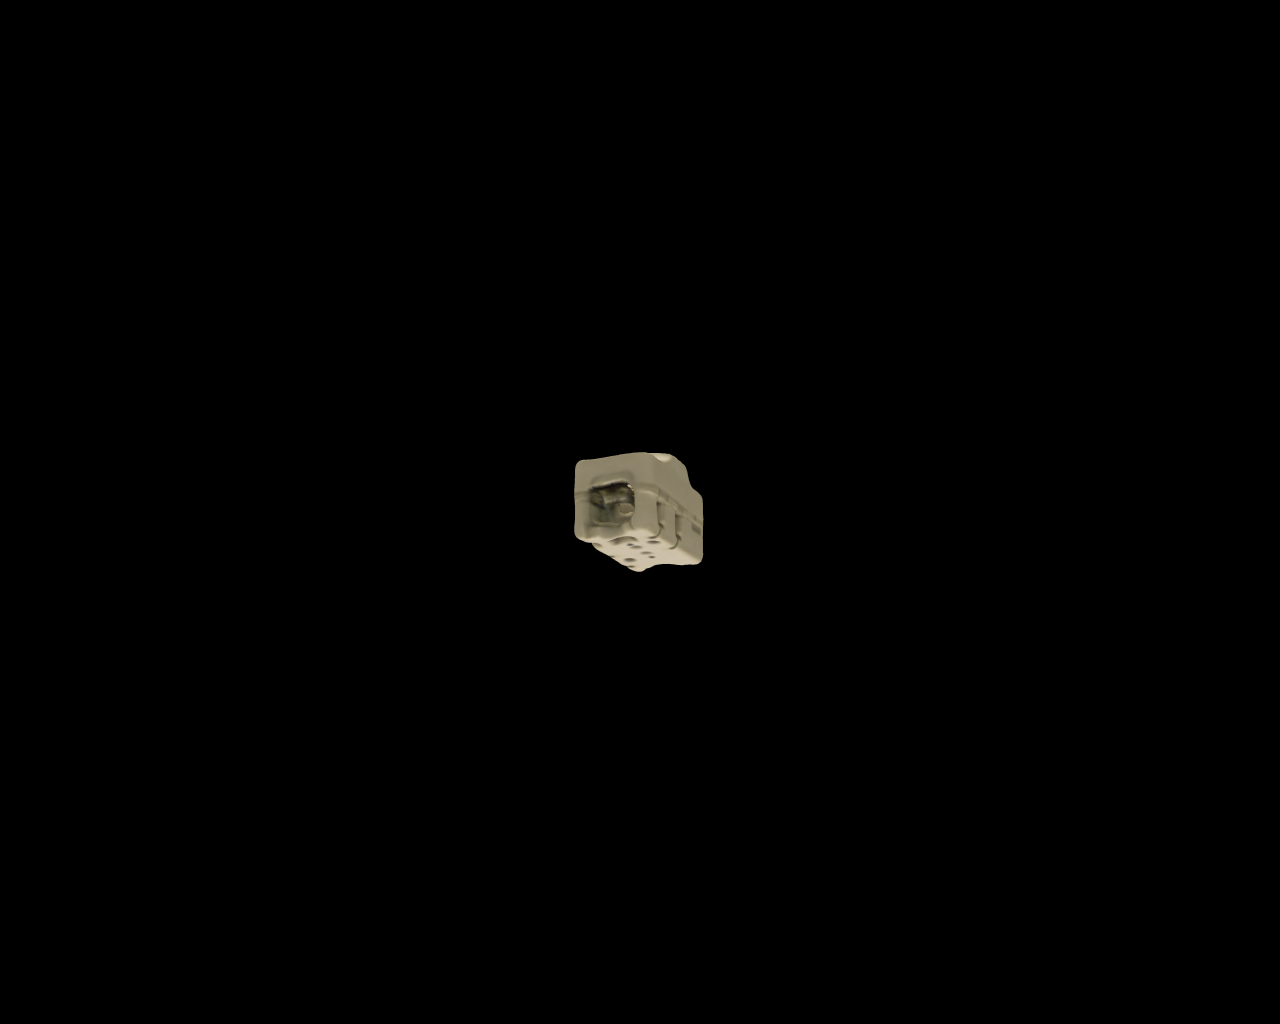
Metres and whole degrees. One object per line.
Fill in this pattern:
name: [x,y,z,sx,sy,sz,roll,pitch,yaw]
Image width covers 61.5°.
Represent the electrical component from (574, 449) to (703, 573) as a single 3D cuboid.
electrical component: [0.001,-0.003,0.650,0.050,0.056,0.089,-8,-20,22]
